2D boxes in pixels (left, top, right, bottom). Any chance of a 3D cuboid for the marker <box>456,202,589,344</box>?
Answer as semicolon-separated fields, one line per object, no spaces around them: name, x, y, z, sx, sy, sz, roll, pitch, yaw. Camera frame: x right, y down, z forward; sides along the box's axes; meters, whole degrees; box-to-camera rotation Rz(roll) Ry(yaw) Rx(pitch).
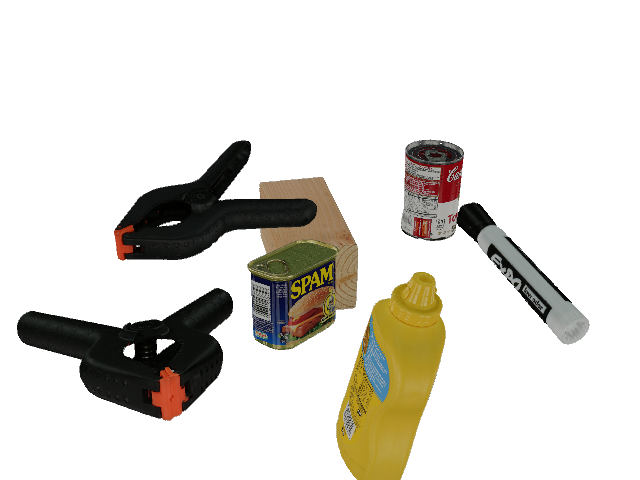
marker;0.114;0.015;0.623;0.020;0.020;0.121;0;35;-29

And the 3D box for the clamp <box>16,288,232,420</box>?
clamp;-0.114;0.073;0.747;0.164;0.036;0.210;-9;14;-23

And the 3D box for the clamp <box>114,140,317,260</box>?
clamp;-0.102;-0.033;0.922;0.171;0.039;0.120;-16;39;-21

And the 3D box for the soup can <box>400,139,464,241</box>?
soup can;0.130;-0.059;1.257;0.068;0.102;0.068;2;27;-1

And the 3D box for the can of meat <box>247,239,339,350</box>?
can of meat;-0.027;0.056;1.106;0.058;0.084;0.101;16;27;36

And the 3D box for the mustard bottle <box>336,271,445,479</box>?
mustard bottle;0.061;0.106;0.877;0.058;0.192;0.096;5;35;-13

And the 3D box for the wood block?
wood block;-0.019;0.002;1.370;0.090;0.090;0.206;-5;28;-10
